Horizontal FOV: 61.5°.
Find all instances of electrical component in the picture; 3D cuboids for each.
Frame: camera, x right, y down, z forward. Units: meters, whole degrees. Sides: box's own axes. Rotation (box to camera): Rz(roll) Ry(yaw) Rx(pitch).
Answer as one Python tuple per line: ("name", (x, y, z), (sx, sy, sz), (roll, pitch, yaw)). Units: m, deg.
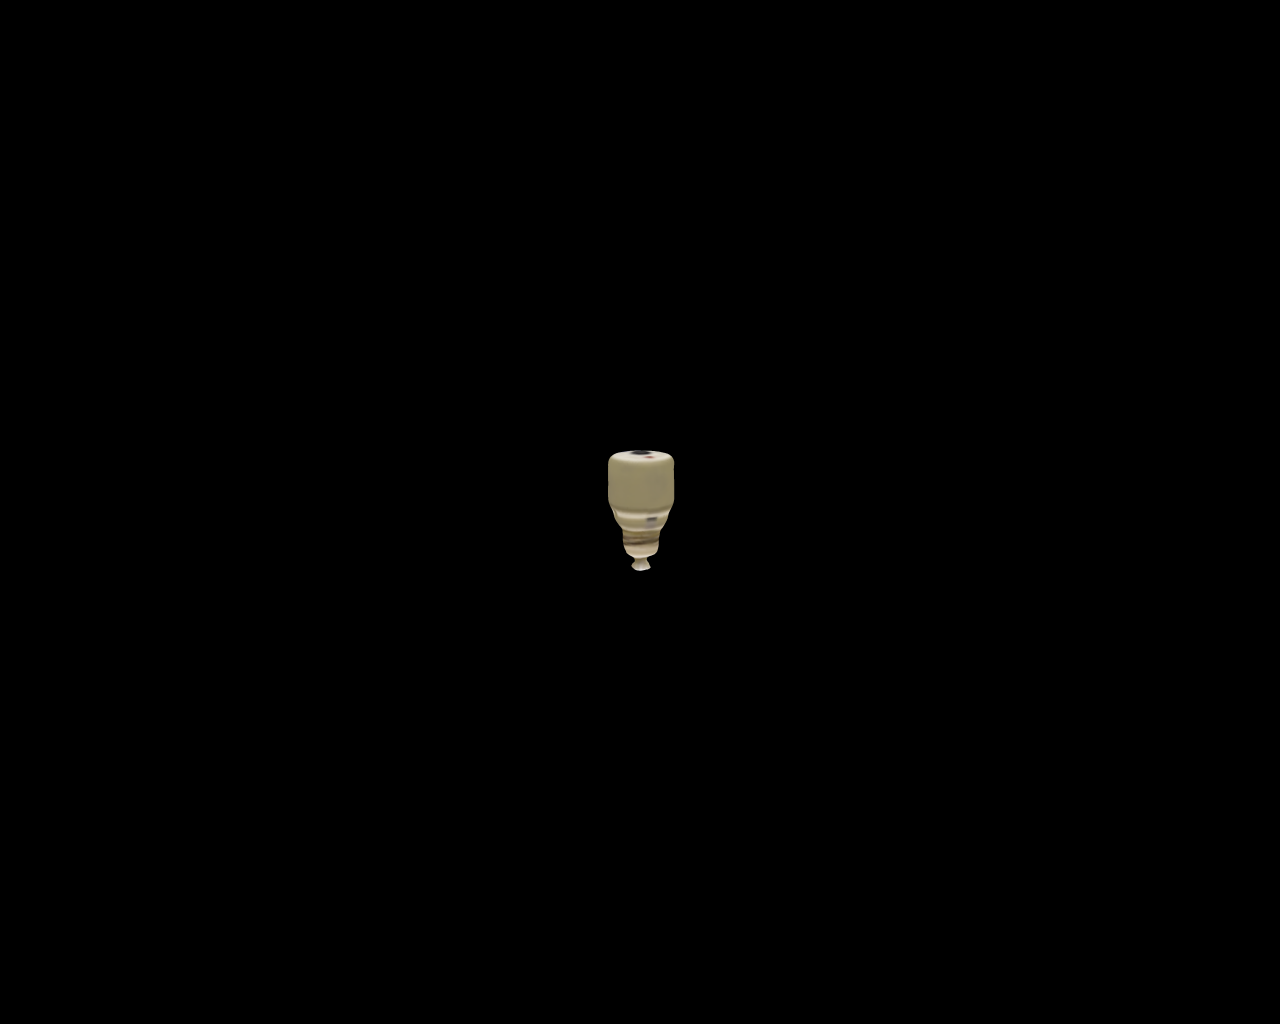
("electrical component", (0.001, -0.003, 0.650), (0.040, 0.078, 0.040), (0, 13, 0))
